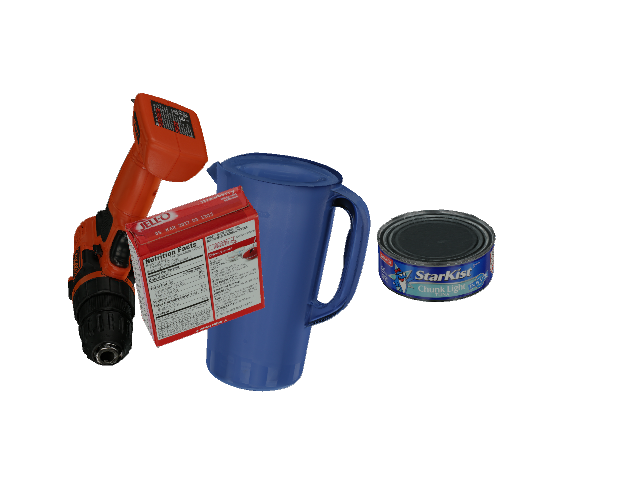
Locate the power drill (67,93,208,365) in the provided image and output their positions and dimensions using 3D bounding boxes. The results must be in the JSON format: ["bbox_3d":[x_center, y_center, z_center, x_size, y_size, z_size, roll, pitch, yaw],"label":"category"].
[{"bbox_3d":[-0.156,-0.013,0.878,0.057,0.188,0.184,18,27,-26],"label":"power drill"}]

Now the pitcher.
[{"bbox_3d":[-0.048,0.035,1.141,0.144,0.243,0.149,0,19,-24],"label":"pitcher"}]

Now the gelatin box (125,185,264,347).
[{"bbox_3d":[-0.073,0.016,0.634,0.073,0.089,0.030,-20,51,-17],"label":"gelatin box"}]

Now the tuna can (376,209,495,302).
[{"bbox_3d":[0.084,0.011,0.782,0.086,0.034,0.086,-3,27,1],"label":"tuna can"}]
